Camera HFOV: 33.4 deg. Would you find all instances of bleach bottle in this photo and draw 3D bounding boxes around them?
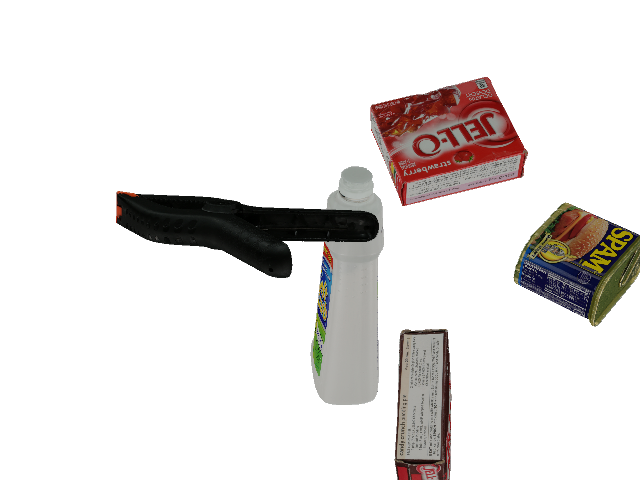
[{"bbox_3d":[0.028,0.037,1.023,0.068,0.251,0.102,-2,37,-5],"label":"bleach bottle"}]

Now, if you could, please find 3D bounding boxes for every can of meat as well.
[{"bbox_3d":[0.237,0.018,0.970,0.084,0.057,0.101,28,48,28],"label":"can of meat"}]

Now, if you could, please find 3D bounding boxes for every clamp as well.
[{"bbox_3d":[-0.076,-0.010,0.828,0.210,0.036,0.164,8,13,18],"label":"clamp"}]

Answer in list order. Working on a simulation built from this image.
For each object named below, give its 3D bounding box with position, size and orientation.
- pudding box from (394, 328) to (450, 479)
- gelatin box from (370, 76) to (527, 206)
[{"bbox_3d":[0.076,0.134,0.772,0.039,0.113,0.090,-1,-41,7],"label":"pudding box"},{"bbox_3d":[0.086,-0.069,0.727,0.089,0.073,0.030,-14,-35,-6],"label":"gelatin box"}]
